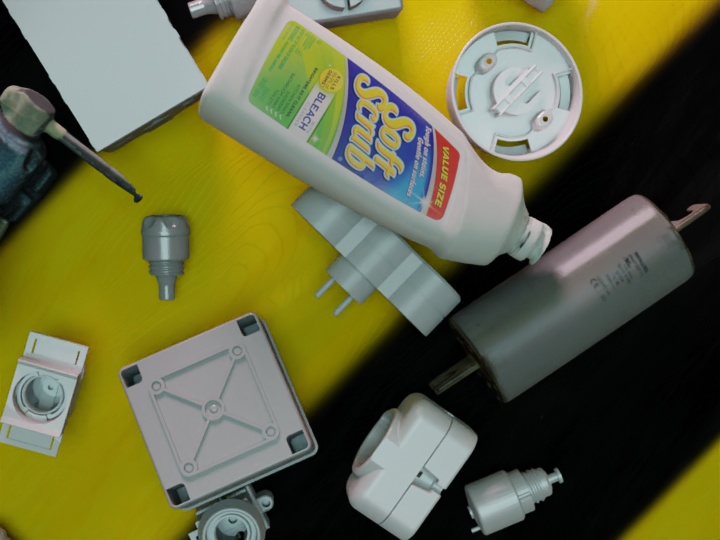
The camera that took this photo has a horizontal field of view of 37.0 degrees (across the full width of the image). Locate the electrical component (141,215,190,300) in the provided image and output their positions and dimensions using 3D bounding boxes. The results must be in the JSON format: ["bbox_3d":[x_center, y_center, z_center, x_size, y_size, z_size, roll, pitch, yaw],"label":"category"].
[{"bbox_3d":[-0.141,-0.009,0.780,0.035,0.035,0.061,-1,97,-5],"label":"electrical component"}]

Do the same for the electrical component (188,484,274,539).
[{"bbox_3d":[-0.094,0.186,0.788,0.066,0.055,0.048,-26,96,-3],"label":"electrical component"}]

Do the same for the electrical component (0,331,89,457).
[{"bbox_3d":[-0.223,0.086,0.764,0.042,0.064,0.081,17,93,-8],"label":"electrical component"}]

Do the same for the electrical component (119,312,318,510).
[{"bbox_3d":[-0.100,0.101,0.767,0.109,0.056,0.108,-24,79,-3],"label":"electrical component"}]

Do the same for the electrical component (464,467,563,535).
[{"bbox_3d":[0.116,0.170,0.813,0.078,0.040,0.040,-22,96,-3],"label":"electrical component"}]

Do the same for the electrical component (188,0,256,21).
[{"bbox_3d":[-0.093,-0.195,0.771,0.061,0.035,0.035,-18,96,-1],"label":"electrical component"}]

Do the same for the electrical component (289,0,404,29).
[{"bbox_3d":[-0.013,-0.200,0.757,0.083,0.076,0.047,-10,95,-4],"label":"electrical component"}]

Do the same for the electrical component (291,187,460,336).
[{"bbox_3d":[0.000,0.000,0.784,0.138,0.052,0.073,44,89,-6],"label":"electrical component"}]

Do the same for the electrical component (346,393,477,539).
[{"bbox_3d":[0.034,0.142,0.797,0.059,0.054,0.095,35,90,-7],"label":"electrical component"}]

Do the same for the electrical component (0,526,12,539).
[{"bbox_3d":[-0.263,0.213,0.783,0.046,0.040,0.040,42,90,-13],"label":"electrical component"}]

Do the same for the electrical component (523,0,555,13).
[{"bbox_3d":[0.123,-0.242,0.782,0.077,0.043,0.079,32,91,-7],"label":"electrical component"}]

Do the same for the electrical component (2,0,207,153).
[{"bbox_3d":[-0.181,-0.168,0.751,0.089,0.062,0.150,-31,96,-2],"label":"electrical component"}]

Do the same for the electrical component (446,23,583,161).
[{"bbox_3d":[0.110,-0.128,0.779,0.099,0.064,0.099,0,94,-5],"label":"electrical component"}]
